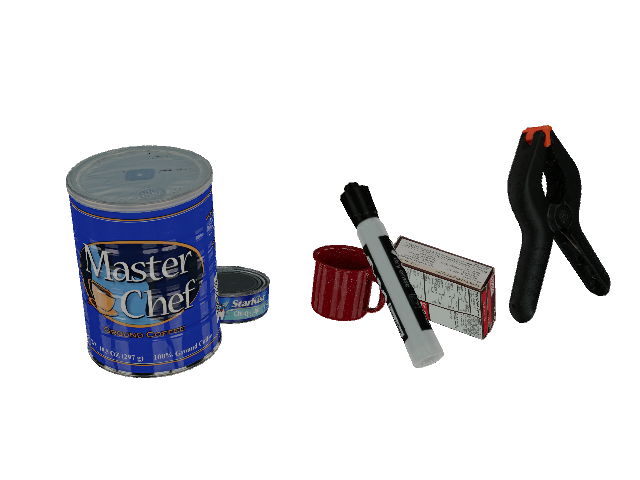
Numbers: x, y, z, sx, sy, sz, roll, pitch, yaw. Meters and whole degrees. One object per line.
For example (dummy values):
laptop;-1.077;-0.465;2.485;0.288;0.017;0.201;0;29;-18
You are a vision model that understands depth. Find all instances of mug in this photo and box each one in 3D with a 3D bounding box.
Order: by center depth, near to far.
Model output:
mug;0.041;0.064;1.489;0.117;0.081;0.093;18;24;27

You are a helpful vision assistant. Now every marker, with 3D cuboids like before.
marker;0.040;0.017;0.628;0.020;0.121;0.020;-19;-24;-9

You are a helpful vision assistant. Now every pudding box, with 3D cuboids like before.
pudding box;0.130;0.051;1.138;0.114;0.039;0.090;18;-35;23

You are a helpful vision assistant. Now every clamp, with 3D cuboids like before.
clamp;0.197;-0.012;0.944;0.120;0.171;0.039;-25;11;-39

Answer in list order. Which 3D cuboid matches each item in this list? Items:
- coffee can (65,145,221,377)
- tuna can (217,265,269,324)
coffee can;-0.127;0.014;0.782;0.103;0.140;0.103;-1;27;0
tuna can;-0.095;0.055;1.096;0.086;0.034;0.086;2;17;-1
